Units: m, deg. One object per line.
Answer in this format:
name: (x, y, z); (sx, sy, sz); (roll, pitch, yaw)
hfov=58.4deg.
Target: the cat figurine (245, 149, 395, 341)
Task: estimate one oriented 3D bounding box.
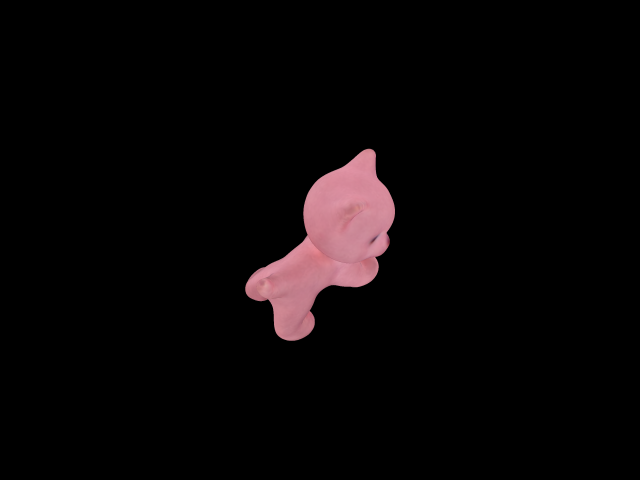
cat figurine: (0.004, 0.001, 0.400); (0.128, 0.118, 0.067); (-41, 74, -14)
